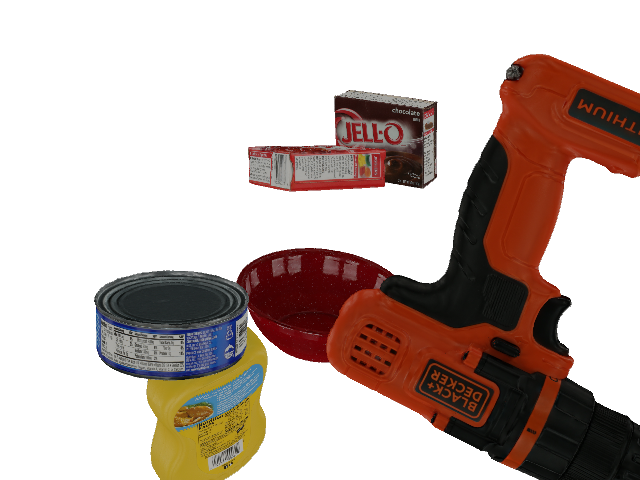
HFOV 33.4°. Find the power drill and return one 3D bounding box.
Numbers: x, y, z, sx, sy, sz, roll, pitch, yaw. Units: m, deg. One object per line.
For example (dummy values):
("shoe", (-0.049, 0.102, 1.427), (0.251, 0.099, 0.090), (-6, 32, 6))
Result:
("power drill", (0.117, 0.020, 0.511), (0.184, 0.188, 0.057), (26, 7, 5))

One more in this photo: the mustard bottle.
("mustard bottle", (-0.086, 0.113, 0.815), (0.096, 0.192, 0.058), (-25, 54, -25))

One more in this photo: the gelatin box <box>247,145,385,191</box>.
("gelatin box", (-0.004, -0.054, 0.769), (0.073, 0.030, 0.089), (-3, 8, -22))

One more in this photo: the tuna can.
("tuna can", (-0.083, 0.047, 0.601), (0.086, 0.034, 0.086), (2, 18, -1))

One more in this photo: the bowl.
("bowl", (0.000, 0.068, 1.011), (0.162, 0.055, 0.162), (4, 27, -3))

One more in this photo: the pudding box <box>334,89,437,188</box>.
("pudding box", (0.070, -0.111, 1.155), (0.114, 0.090, 0.039), (11, 28, 29))
